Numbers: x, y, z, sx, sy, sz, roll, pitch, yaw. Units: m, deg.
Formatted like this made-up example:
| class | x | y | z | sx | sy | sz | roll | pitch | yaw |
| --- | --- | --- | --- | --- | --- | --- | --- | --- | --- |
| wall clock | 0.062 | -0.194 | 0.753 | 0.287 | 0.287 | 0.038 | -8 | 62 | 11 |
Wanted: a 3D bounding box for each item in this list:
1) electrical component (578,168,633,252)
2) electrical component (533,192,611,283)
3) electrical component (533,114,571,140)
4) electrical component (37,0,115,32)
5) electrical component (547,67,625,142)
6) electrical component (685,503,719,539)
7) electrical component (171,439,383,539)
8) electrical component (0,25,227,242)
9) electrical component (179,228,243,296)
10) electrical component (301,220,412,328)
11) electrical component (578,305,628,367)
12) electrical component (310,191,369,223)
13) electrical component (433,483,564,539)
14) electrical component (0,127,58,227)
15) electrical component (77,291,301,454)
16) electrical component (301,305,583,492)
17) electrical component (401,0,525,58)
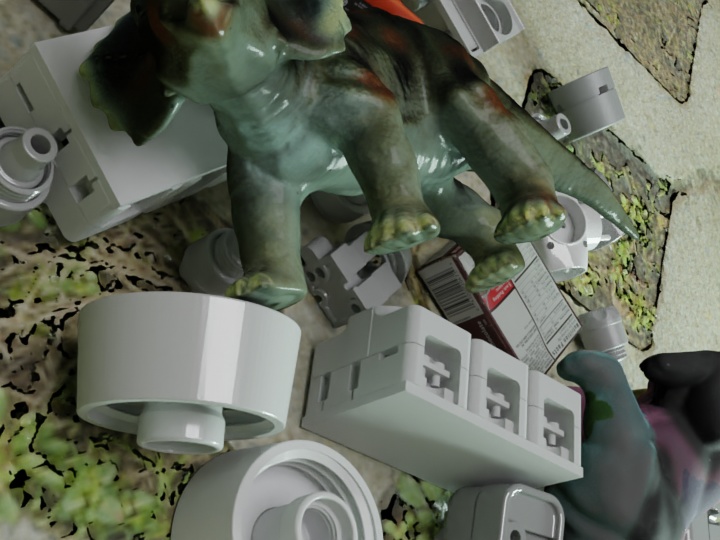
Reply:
| class | x | y | z | sx | sy | sz | roll | pitch | yaw |
| --- | --- | --- | --- | --- | --- | --- | --- | --- | --- |
| electrical component | 0.190 | -0.050 | 0.879 | 0.055 | 0.045 | 0.045 | 56 | 43 | -9 |
| electrical component | 0.160 | -0.033 | 0.834 | 0.079 | 0.044 | 0.077 | -3 | 73 | -26 |
| electrical component | 0.134 | -0.101 | 0.835 | 0.048 | 0.062 | 0.048 | 21 | 58 | -37 |
| electrical component | -0.128 | -0.200 | 0.591 | 0.056 | 0.109 | 0.108 | 42 | 47 | -19 |
| electrical component | 0.195 | -0.141 | 0.921 | 0.055 | 0.055 | 0.047 | -26 | 94 | -48 |
| electrical component | 0.233 | 0.184 | 0.804 | 0.059 | 0.054 | 0.095 | 26 | 55 | -34 |
| electrical component | -0.036 | 0.140 | 0.555 | 0.108 | 0.060 | 0.108 | 21 | 58 | -37 |
| electrical component | -0.111 | -0.084 | 0.586 | 0.150 | 0.062 | 0.089 | -30 | 93 | -47 |
| electrical component | -0.071 | -0.007 | 0.590 | 0.035 | 0.061 | 0.035 | 21 | 58 | -37 |
| electrical component | 0.000 | 0.000 | 0.669 | 0.055 | 0.048 | 0.066 | -40 | 101 | -39 |
| electrical component | 0.193 | 0.060 | 0.838 | 0.035 | 0.035 | 0.061 | -12 | 83 | -47 |
| electrical component | 0.000 | -0.058 | 0.689 | 0.045 | 0.055 | 0.045 | 21 | 58 | -37 |
| electrical component | 0.080 | 0.179 | 0.646 | 0.054 | 0.059 | 0.095 | 24 | 64 | -32 |
| electrical component | -0.167 | -0.048 | 0.514 | 0.043 | 0.062 | 0.043 | 21 | 58 | -37 |
| electrical component | -0.084 | 0.056 | 0.518 | 0.108 | 0.108 | 0.060 | 18 | 65 | -38 |
| electrical component | 0.053 | 0.081 | 0.649 | 0.150 | 0.089 | 0.061 | 29 | 53 | -32 |
| electrical component | 0.063 | -0.217 | 0.819 | 0.079 | 0.063 | 0.121 | -37 | 98 | -47 |
